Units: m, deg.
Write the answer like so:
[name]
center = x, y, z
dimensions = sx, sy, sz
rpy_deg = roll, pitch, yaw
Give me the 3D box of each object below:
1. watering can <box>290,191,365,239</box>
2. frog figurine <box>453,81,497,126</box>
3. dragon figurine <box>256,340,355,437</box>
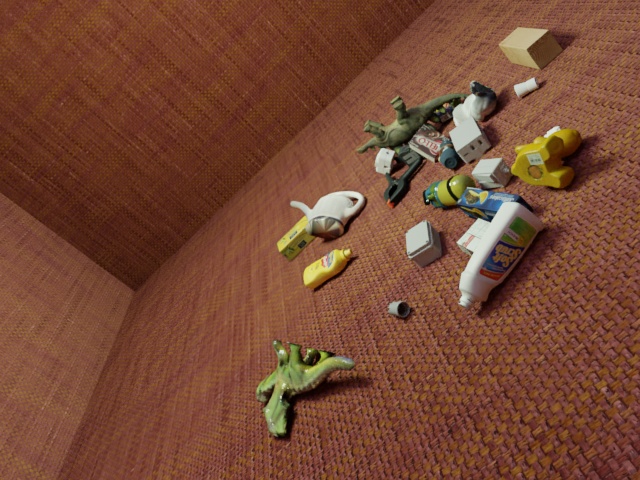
[watering can]
center = 0.006, -0.099, 1.968
dimensions = 0.346, 0.102, 0.230
rpy_deg = -6, 39, 30
[frog figurine]
center = 0.515, -0.435, 1.719
dimensions = 0.141, 0.122, 0.156
rpy_deg = -92, 12, -50
[dragon figurine]
center = -0.063, 0.393, 1.346
dimensions = 0.408, 0.121, 0.246
rpy_deg = -6, 62, 61
